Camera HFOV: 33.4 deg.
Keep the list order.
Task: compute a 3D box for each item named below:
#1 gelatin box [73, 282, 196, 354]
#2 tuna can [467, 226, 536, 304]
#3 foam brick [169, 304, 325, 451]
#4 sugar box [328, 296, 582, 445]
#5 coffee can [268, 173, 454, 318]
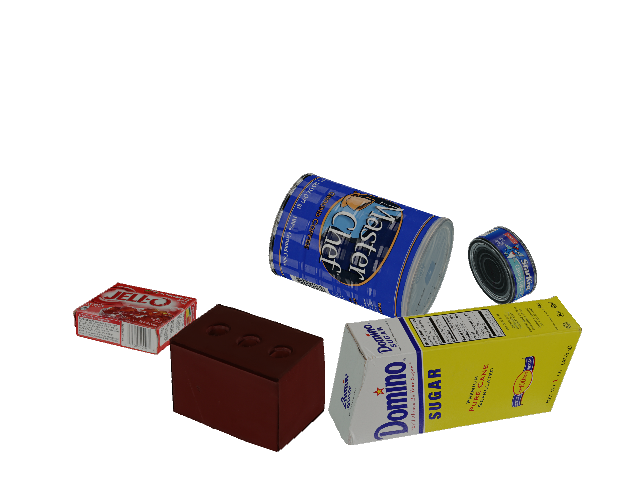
[{"bbox_3d":[-0.170,0.070,0.982,0.089,0.030,0.073,10,22,21],"label":"gelatin box"},{"bbox_3d":[0.206,0.029,1.217,0.033,0.086,0.086,-25,9,-21],"label":"tuna can"},{"bbox_3d":[-0.043,0.080,0.627,0.078,0.051,0.052,16,29,26],"label":"foam brick"},{"bbox_3d":[0.099,0.097,0.796,0.176,0.093,0.048,-8,40,-21],"label":"sugar box"},{"bbox_3d":[0.038,0.007,0.978,0.140,0.103,0.102,20,7,20],"label":"coffee can"}]
